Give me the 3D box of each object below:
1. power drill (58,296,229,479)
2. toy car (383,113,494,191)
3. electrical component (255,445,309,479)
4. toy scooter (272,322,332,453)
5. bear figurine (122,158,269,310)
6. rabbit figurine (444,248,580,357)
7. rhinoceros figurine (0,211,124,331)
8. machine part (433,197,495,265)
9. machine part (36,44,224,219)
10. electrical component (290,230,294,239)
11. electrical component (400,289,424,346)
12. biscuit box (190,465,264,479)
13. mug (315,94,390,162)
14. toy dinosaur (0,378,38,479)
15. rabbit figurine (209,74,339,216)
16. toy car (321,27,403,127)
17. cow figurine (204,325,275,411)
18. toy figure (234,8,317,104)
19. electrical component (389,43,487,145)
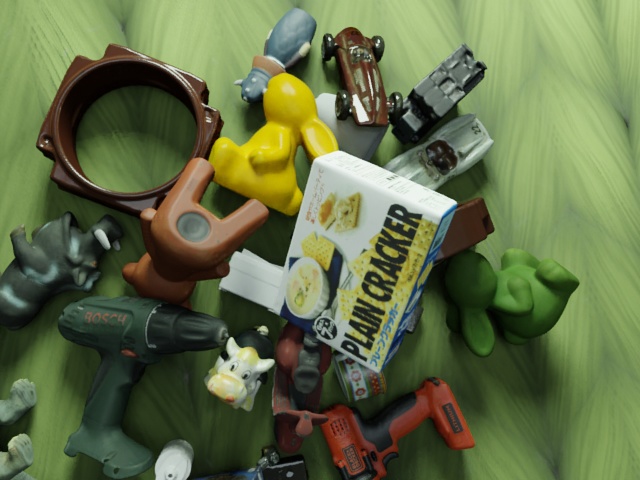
[{"bbox_3d":[-0.226,0.170,0.647,0.232,0.086,0.207,11,97,22],"label":"power drill"},{"bbox_3d":[0.161,-0.110,0.783,0.202,0.056,0.073,-35,91,-11],"label":"toy car"},{"bbox_3d":[-0.052,0.325,0.711,0.078,0.045,0.102,-2,85,-8],"label":"electrical component"},{"bbox_3d":[-0.023,0.184,0.685,0.075,0.135,0.183,9,82,-8],"label":"toy scooter"},{"bbox_3d":[-0.165,0.012,0.670,0.120,0.196,0.132,37,57,-4],"label":"bear figurine"},{"bbox_3d":[0.235,0.073,0.749,0.170,0.121,0.159,20,104,-21],"label":"rabbit figurine"},{"bbox_3d":[-0.340,0.031,0.681,0.190,0.073,0.112,-43,91,-10],"label":"rhinoceros figurine"},{"bbox_3d":[0.141,0.001,0.715,0.179,0.179,0.056,-24,89,-11],"label":"machine part"},{"bbox_3d":[-0.244,-0.137,0.708,0.201,0.087,0.201,21,83,-7],"label":"machine part"},{"bbox_3d":[-0.002,-0.002,0.750,0.075,0.048,0.119,22,82,-6],"label":"electrical component"},{"bbox_3d":[0.112,0.103,0.771,0.063,0.021,0.094,25,82,-5],"label":"electrical component"},{"bbox_3d":[-0.167,0.336,0.662,0.203,0.059,0.062,-13,86,4],"label":"biscuit box"},{"bbox_3d":[0.039,-0.166,0.762,0.107,0.080,0.109,32,56,3],"label":"mug"},{"bbox_3d":[-0.461,0.202,0.629,0.192,0.131,0.404,-26,93,2],"label":"toy dinosaur"},{"bbox_3d":[-0.051,-0.128,0.699,0.162,0.122,0.173,20,88,7],"label":"rabbit figurine"},{"bbox_3d":[0.056,-0.229,0.739,0.089,0.053,0.202,2,50,-12],"label":"toy car"},{"bbox_3d":[-0.090,0.152,0.660,0.068,0.167,0.098,33,81,-2],"label":"cow figurine"},{"bbox_3d":[-0.060,-0.253,0.763,0.057,0.064,0.154,36,83,-42],"label":"toy figure"},{"bbox_3d":[0.159,-0.196,0.762,0.134,0.115,0.058,-44,88,-10],"label":"electrical component"}]
